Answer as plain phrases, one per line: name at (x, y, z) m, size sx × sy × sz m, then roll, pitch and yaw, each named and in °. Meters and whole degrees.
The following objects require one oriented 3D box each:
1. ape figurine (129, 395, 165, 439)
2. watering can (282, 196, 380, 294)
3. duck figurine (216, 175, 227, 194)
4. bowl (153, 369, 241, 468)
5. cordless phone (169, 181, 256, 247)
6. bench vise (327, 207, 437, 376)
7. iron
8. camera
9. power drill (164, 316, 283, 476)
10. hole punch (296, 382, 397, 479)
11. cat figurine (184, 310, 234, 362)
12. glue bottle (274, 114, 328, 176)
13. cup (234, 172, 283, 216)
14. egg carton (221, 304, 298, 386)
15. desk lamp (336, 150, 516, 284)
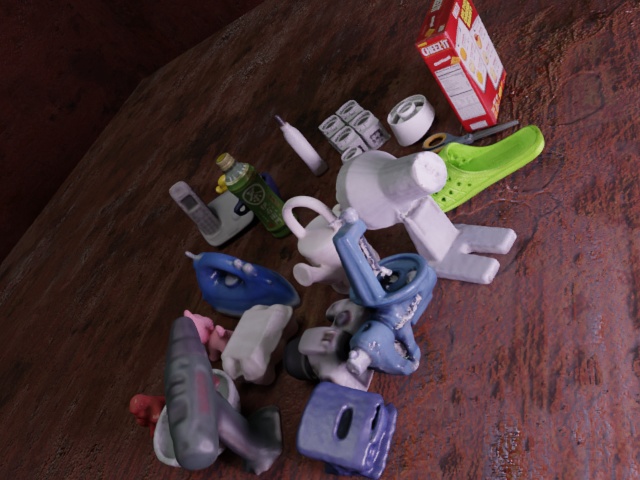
ape figurine at (-0.307, 0.312, 1.039) m, size 0.077 × 0.092 × 0.076 m, roll 12°, pitch 60°, yaw 52°
watering can at (0.011, 0.003, 0.967) m, size 0.100 × 0.195 × 0.173 m, roll -26°, pitch 35°, yaw 24°
duck figurine at (-0.222, -0.136, 1.484) m, size 0.104 × 0.086 × 0.077 m, roll -22°, pitch 37°, yaw 28°
bowl at (-0.187, 0.301, 0.938) m, size 0.167 × 0.075 × 0.167 m, roll -28°, pitch 35°, yaw 22°
cordless phone at (-0.255, -0.086, 1.366) m, size 0.147 × 0.185 × 0.094 m, roll -36°, pitch 33°, yaw 10°
bench vise at (0.082, 0.071, 0.785) m, size 0.121 × 0.220 × 0.207 m, roll -21°, pitch 38°, yaw 30°
iron at (-0.159, 0.071, 1.118) m, size 0.257 × 0.142 × 0.119 m, roll 1°, pitch 52°, yaw 48°
camera at (0.010, 0.160, 0.869) m, size 0.136 × 0.101 × 0.143 m, roll -10°, pitch 44°, yaw 40°
power drill at (-0.148, 0.243, 0.839) m, size 0.075 × 0.209 × 0.229 m, roll -34°, pitch 33°, yaw 13°
hole punch at (0.036, 0.245, 0.750) m, size 0.100 × 0.091 × 0.109 m, roll -12°, pitch 43°, yaw 39°
cat figurine at (-0.210, 0.176, 1.072) m, size 0.127 × 0.118 × 0.067 m, roll -5°, pitch 47°, yaw 44°
glue bottle at (-0.050, -0.224, 1.322) m, size 0.037 × 0.174 × 0.078 m, roll -41°, pitch 32°, yaw 1°
cup at (-0.133, -0.083, 1.318) m, size 0.118 × 0.095 × 0.091 m, roll -48°, pitch 33°, yaw -10°
egg carton at (-0.104, 0.180, 0.999) m, size 0.107 × 0.070 × 0.150 m, roll -8°, pitch 45°, yaw 42°
desk lamp at (0.150, -0.047, 0.858) m, size 0.202 × 0.214 × 0.118 m, roll 6°, pitch 56°, yaw 50°
